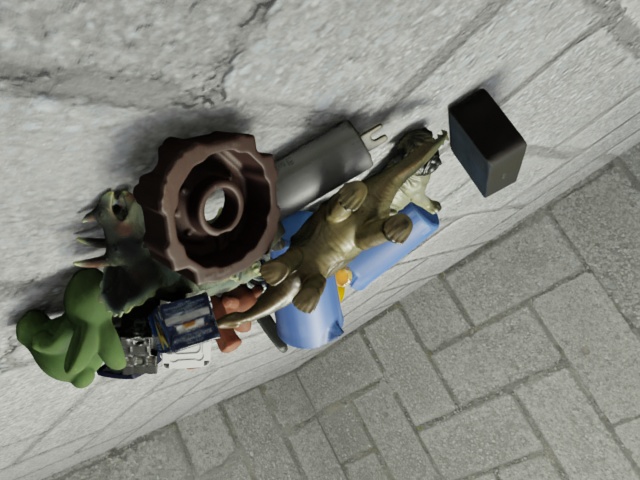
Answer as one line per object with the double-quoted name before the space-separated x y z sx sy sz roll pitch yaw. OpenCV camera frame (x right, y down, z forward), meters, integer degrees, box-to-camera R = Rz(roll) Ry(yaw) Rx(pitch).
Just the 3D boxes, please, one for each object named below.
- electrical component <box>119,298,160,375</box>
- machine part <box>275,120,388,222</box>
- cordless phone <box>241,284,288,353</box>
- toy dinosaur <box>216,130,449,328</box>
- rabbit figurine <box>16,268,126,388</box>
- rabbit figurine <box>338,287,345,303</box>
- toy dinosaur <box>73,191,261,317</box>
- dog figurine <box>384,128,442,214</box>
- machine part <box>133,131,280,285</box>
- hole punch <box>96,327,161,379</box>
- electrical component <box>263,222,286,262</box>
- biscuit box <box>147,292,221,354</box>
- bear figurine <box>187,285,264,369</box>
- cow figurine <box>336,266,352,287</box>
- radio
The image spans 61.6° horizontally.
"electrical component" -0.293 0.152 0.883 0.058 0.115 0.134 3 135 -13
"machine part" -0.016 -0.094 0.754 0.243 0.079 0.079 -29 164 2
"cordless phone" -0.115 0.174 1.218 0.089 0.184 0.146 -34 164 -2
"toy dinosaur" 0.040 -0.025 0.767 0.471 0.105 0.198 -38 -173 -10
"rabbit figurine" -0.346 0.123 0.765 0.121 0.159 0.170 0 133 -43
"rabbit figurine" -0.023 0.130 1.387 0.173 0.122 0.162 2 147 -28
"toy dinosaur" -0.199 0.039 0.795 0.192 0.131 0.404 -17 169 2
"dog figurine" 0.132 -0.109 0.966 0.172 0.121 0.190 -33 150 0
"machine part" -0.122 -0.039 0.612 0.179 0.056 0.179 -20 118 -43
"hole punch" -0.348 0.204 1.005 0.142 0.092 0.115 -7 176 32
"electrical component" -0.089 -0.016 0.827 0.045 0.102 0.078 0 -138 36
"biscuit box" -0.186 0.114 0.710 0.063 0.059 0.203 -16 174 -24
"bear figurine" -0.175 0.153 1.013 0.120 0.132 0.195 -29 165 19
"cow figurine" 0.001 0.061 1.151 0.168 0.068 0.098 10 -162 24
"radio" 0.296 -0.167 0.968 0.073 0.131 0.229 -32 164 7
